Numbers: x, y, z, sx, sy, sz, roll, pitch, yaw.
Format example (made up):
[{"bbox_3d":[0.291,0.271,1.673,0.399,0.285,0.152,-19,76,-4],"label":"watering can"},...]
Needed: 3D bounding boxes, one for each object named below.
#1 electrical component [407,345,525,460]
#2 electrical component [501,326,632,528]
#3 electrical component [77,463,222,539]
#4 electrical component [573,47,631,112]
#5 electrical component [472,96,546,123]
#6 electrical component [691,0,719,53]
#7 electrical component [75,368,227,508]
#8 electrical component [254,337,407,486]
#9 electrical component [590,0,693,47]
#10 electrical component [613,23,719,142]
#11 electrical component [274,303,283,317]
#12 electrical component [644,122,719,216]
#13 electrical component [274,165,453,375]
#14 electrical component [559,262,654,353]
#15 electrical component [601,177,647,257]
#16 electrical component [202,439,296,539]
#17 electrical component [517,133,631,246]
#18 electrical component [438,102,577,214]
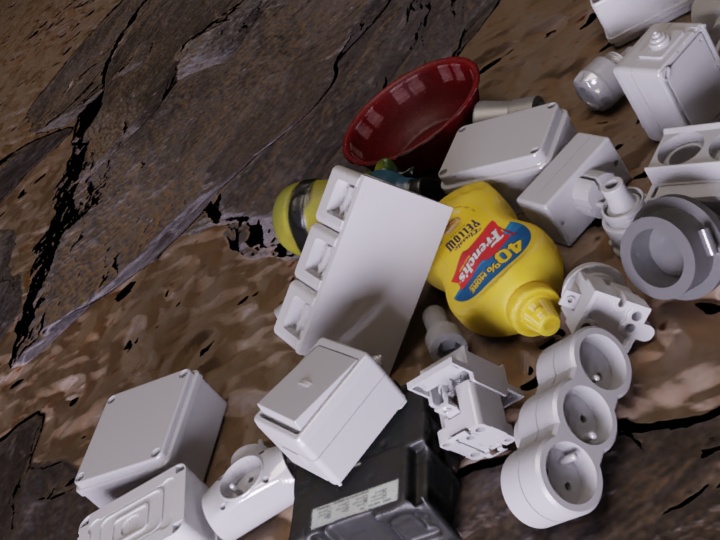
[{"bbox_3d":[0.076,0.095,0.748,0.042,0.081,0.063,-34,47,32],"label":"electrical component"},{"bbox_3d":[0.127,0.106,0.709,0.074,0.052,0.138,-40,19,52],"label":"electrical component"},{"bbox_3d":[-0.166,0.219,0.860,0.113,0.057,0.078,-31,32,13],"label":"electrical component"},{"bbox_3d":[0.229,-0.177,0.978,0.062,0.043,0.043,-42,31,-8],"label":"electrical component"},{"bbox_3d":[0.146,-0.144,1.025,0.065,0.044,0.044,-5,44,36],"label":"electrical component"},{"bbox_3d":[0.324,-0.210,0.921,0.077,0.043,0.079,-3,46,44],"label":"electrical component"},{"bbox_3d":[-0.186,0.155,0.964,0.109,0.056,0.108,-21,35,27],"label":"electrical component"},{"bbox_3d":[-0.019,0.091,0.759,0.096,0.061,0.062,-50,32,-18],"label":"electrical component"},{"bbox_3d":[0.279,-0.286,1.054,0.109,0.056,0.108,-25,33,21],"label":"electrical component"},{"bbox_3d":[0.252,-0.156,0.874,0.061,0.096,0.061,-47,32,-14],"label":"electrical component"},{"bbox_3d":[-0.030,0.039,0.965,0.077,0.044,0.079,-37,31,3],"label":"electrical component"},{"bbox_3d":[0.277,-0.070,0.768,0.121,0.063,0.078,-1,47,46],"label":"electrical component"},{"bbox_3d":[0.000,0.000,0.883,0.062,0.089,0.150,30,101,59],"label":"electrical component"},{"bbox_3d":[0.171,0.024,0.765,0.055,0.066,0.048,-101,31,-65],"label":"electrical component"},{"bbox_3d":[0.202,-0.043,0.811,0.048,0.062,0.048,-27,33,19],"label":"electrical component"},{"bbox_3d":[-0.084,0.165,0.855,0.077,0.044,0.079,-33,31,9],"label":"electrical component"},{"bbox_3d":[0.186,-0.063,0.869,0.083,0.047,0.076,-46,32,-13],"label":"electrical component"},{"bbox_3d":[0.135,-0.095,0.955,0.113,0.057,0.078,-10,41,39],"label":"electrical component"}]
